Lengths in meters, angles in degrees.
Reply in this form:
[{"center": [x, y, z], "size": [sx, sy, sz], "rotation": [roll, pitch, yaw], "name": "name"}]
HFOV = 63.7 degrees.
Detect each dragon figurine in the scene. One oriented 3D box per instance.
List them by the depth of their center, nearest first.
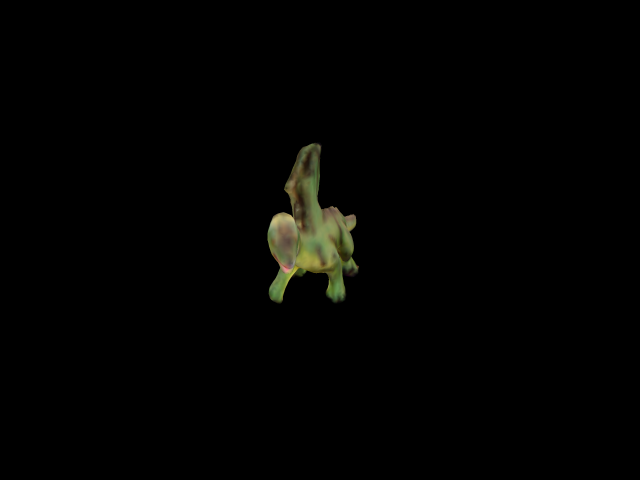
[{"center": [0.003, -0.043, 0.850], "size": [0.122, 0.238, 0.418], "rotation": [7, 29, 14], "name": "dragon figurine"}]
